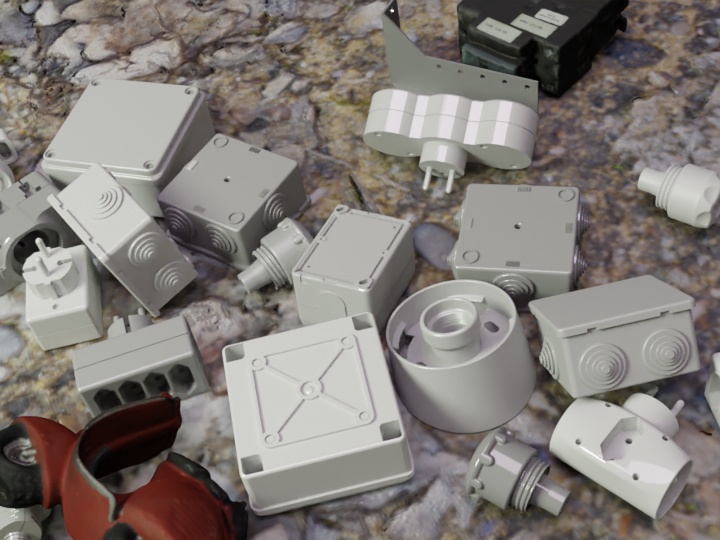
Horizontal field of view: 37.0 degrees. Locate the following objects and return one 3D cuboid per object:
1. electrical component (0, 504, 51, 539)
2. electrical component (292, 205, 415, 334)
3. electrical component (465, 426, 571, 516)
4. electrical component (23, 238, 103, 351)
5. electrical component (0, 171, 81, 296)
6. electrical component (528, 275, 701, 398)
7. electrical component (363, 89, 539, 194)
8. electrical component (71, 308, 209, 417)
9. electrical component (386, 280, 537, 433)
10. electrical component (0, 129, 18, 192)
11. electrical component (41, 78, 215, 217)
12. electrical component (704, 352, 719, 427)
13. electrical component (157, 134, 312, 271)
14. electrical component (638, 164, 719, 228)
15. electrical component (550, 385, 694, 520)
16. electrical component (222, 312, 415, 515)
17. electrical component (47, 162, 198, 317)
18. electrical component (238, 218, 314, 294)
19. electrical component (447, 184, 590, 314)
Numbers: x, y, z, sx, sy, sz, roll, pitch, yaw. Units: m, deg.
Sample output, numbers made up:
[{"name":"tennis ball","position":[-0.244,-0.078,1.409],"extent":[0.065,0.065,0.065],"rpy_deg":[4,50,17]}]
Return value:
[{"name":"electrical component","position":[-0.226,0.150,0.707],"extent":[0.043,0.043,0.081],"rpy_deg":[-14,49,-3]},{"name":"electrical component","position":[0.000,0.000,0.789],"extent":[0.062,0.061,0.096],"rpy_deg":[13,45,21]},{"name":"electrical component","position":[0.100,0.130,0.668],"extent":[0.062,0.048,0.048],"rpy_deg":[27,59,21]},{"name":"electrical component","position":[-0.228,0.009,0.805],"extent":[0.047,0.076,0.065],"rpy_deg":[-13,49,-2]},{"name":"electrical component","position":[-0.272,-0.027,0.860],"extent":[0.089,0.050,0.056],"rpy_deg":[-38,54,-22]},{"name":"electrical component","position":[0.165,0.043,0.702],"extent":[0.100,0.048,0.099],"rpy_deg":[-13,10,-1]},{"name":"electrical component","position":[0.069,-0.097,0.862],"extent":[0.138,0.052,0.073],"rpy_deg":[9,76,17]},{"name":"electrical component","position":[-0.160,0.058,0.771],"extent":[0.083,0.047,0.075],"rpy_deg":[-18,49,-6]},{"name":"electrical component","position":[0.068,0.055,0.739],"extent":[0.099,0.064,0.099],"rpy_deg":[-11,37,9]},{"name":"electrical component","position":[-0.327,-0.081,0.912],"extent":[0.078,0.058,0.057],"rpy_deg":[-27,48,-13]},{"name":"electrical component","position":[-0.193,-0.104,0.908],"extent":[0.109,0.056,0.108],"rpy_deg":[8,52,16]},{"name":"electrical component","position":[0.269,0.090,0.670],"extent":[0.076,0.047,0.083],"rpy_deg":[-12,49,-1]},{"name":"electrical component","position":[-0.101,-0.056,0.857],"extent":[0.100,0.048,0.099],"rpy_deg":[22,57,25]},{"name":"electrical component","position":[0.240,-0.059,0.805],"extent":[0.062,0.043,0.043],"rpy_deg":[24,58,28]},{"name":"electrical component","position":[0.174,0.105,0.677],"extent":[0.077,0.043,0.079],"rpy_deg":[31,61,30]},{"name":"electrical component","position":[-0.029,0.094,0.712],"extent":[0.109,0.056,0.108],"rpy_deg":[-14,49,-2]},{"name":"electrical component","position":[-0.177,-0.024,0.811],"extent":[0.048,0.099,0.100],"rpy_deg":[-42,55,-8]},{"name":"electrical component","position":[-0.062,-0.006,0.812],"extent":[0.062,0.048,0.048],"rpy_deg":[-35,53,-10]},{"name":"electrical component","position":[0.117,-0.017,0.789],"extent":[0.100,0.048,0.099],"rpy_deg":[3,52,13]}]
